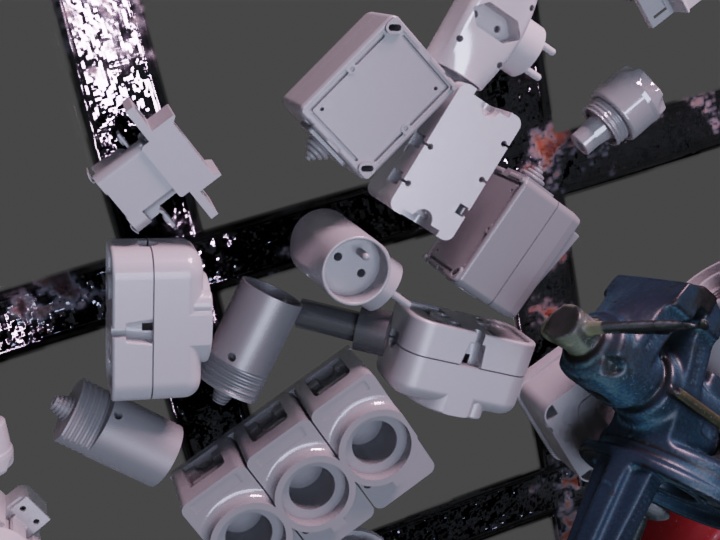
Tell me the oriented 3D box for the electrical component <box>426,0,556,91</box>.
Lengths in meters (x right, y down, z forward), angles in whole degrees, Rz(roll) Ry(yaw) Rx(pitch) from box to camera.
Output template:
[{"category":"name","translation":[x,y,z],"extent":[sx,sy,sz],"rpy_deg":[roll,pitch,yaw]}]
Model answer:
[{"category":"electrical component","translation":[0.091,-0.150,0.687],"extent":[0.079,0.043,0.077],"rpy_deg":[27,95,-26]}]

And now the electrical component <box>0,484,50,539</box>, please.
[{"category":"electrical component","translation":[-0.232,0.177,0.671],"extent":[0.078,0.057,0.058],"rpy_deg":[-38,113,-4]}]

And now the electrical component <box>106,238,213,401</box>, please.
[{"category":"electrical component","translation":[-0.125,0.030,0.664],"extent":[0.059,0.054,0.095],"rpy_deg":[-1,106,-17]}]

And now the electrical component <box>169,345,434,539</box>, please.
[{"category":"electrical component","translation":[-0.037,0.136,0.719],"extent":[0.150,0.062,0.089],"rpy_deg":[-35,113,-5]}]

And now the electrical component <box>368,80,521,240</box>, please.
[{"category":"electrical component","translation":[0.051,-0.073,0.689],"extent":[0.050,0.056,0.089],"rpy_deg":[29,95,-23]}]

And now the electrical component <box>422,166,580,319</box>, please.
[{"category":"electrical component","translation":[0.100,-0.024,0.716],"extent":[0.061,0.062,0.096],"rpy_deg":[33,94,-23]}]

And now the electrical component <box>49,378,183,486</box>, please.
[{"category":"electrical component","translation":[-0.158,0.101,0.680],"extent":[0.081,0.043,0.043],"rpy_deg":[31,94,-23]}]

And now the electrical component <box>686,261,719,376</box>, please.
[{"category":"electrical component","translation":[0.271,0.036,0.771],"extent":[0.099,0.099,0.064],"rpy_deg":[-39,107,-4]}]

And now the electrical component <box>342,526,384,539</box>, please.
[{"category":"electrical component","translation":[-0.007,0.227,0.761],"extent":[0.080,0.051,0.080],"rpy_deg":[-5,107,-16]}]

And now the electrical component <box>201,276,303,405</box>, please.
[{"category":"electrical component","translation":[-0.074,0.049,0.692],"extent":[0.043,0.043,0.081],"rpy_deg":[24,97,-22]}]

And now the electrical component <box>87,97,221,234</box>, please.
[{"category":"electrical component","translation":[-0.124,-0.060,0.645],"extent":[0.064,0.042,0.081],"rpy_deg":[-38,112,-2]}]

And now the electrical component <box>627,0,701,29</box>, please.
[{"category":"electrical component","translation":[0.204,-0.199,0.697],"extent":[0.081,0.064,0.042],"rpy_deg":[-37,113,-4]}]

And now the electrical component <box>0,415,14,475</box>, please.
[{"category":"electrical component","translation":[-0.235,0.096,0.659],"extent":[0.035,0.035,0.061],"rpy_deg":[-12,106,-14]}]

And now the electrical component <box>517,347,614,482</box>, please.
[{"category":"electrical component","translation":[0.177,0.086,0.775],"extent":[0.113,0.057,0.078],"rpy_deg":[-35,113,-5]}]

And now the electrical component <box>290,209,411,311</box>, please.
[{"category":"electrical component","translation":[0.000,0.000,0.683],"extent":[0.079,0.077,0.043],"rpy_deg":[35,93,-24]}]

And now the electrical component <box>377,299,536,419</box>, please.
[{"category":"electrical component","translation":[0.064,0.062,0.734],"extent":[0.095,0.054,0.059],"rpy_deg":[13,101,-21]}]

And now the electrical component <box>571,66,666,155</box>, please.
[{"category":"electrical component","translation":[0.171,-0.104,0.726],"extent":[0.062,0.043,0.043],"rpy_deg":[-41,113,-2]}]

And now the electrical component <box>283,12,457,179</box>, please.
[{"category":"electrical component","translation":[-0.001,-0.104,0.661],"extent":[0.096,0.061,0.062],"rpy_deg":[-45,113,-1]}]
